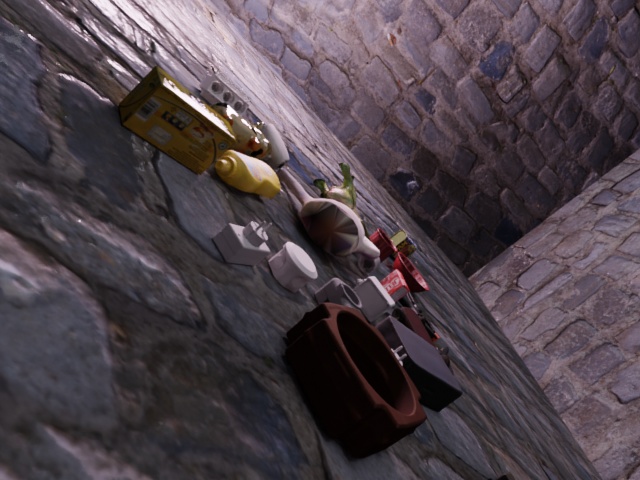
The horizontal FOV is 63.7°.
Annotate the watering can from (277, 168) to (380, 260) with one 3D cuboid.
[{"bbox_3d":[0.004,-0.063,1.258,0.349,0.103,0.225,39,10,6],"label":"watering can"}]

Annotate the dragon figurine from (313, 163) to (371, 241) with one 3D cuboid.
[{"bbox_3d":[0.087,-0.068,1.505,0.122,0.247,0.403,-24,-29,7],"label":"dragon figurine"}]
